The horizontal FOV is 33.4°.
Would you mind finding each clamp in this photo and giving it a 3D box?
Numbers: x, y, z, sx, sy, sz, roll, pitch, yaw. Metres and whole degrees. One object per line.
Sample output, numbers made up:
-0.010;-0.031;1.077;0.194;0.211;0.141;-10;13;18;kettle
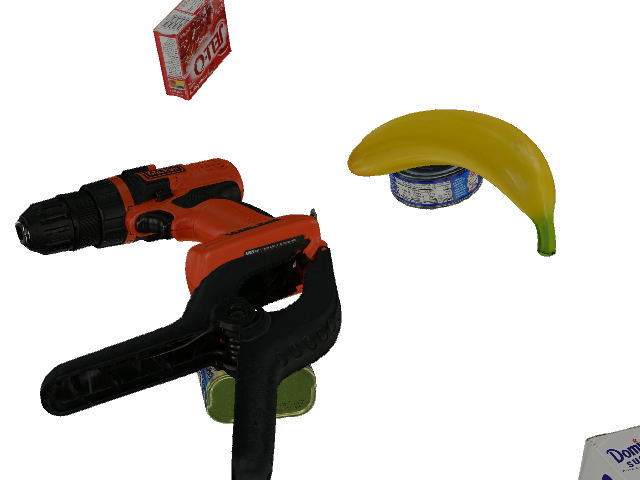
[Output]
-0.035;0.056;0.520;0.120;0.039;0.171;31;47;26;clamp

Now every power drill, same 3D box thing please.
-0.104;-0.006;0.769;0.184;0.057;0.188;-18;30;-32;power drill

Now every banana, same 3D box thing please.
0.087;-0.053;0.700;0.037;0.069;0.198;23;3;-40;banana

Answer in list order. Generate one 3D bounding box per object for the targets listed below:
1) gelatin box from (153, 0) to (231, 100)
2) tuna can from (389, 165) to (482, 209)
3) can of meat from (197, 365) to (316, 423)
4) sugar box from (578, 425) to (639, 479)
-0.119;-0.189;1.011;0.030;0.073;0.089;15;47;20;gelatin box
0.104;-0.067;0.976;0.086;0.034;0.086;-9;37;6;tuna can
-0.059;0.115;0.947;0.102;0.057;0.084;-5;27;-12;can of meat
0.182;0.176;0.501;0.048;0.093;0.176;-9;28;-21;sugar box
